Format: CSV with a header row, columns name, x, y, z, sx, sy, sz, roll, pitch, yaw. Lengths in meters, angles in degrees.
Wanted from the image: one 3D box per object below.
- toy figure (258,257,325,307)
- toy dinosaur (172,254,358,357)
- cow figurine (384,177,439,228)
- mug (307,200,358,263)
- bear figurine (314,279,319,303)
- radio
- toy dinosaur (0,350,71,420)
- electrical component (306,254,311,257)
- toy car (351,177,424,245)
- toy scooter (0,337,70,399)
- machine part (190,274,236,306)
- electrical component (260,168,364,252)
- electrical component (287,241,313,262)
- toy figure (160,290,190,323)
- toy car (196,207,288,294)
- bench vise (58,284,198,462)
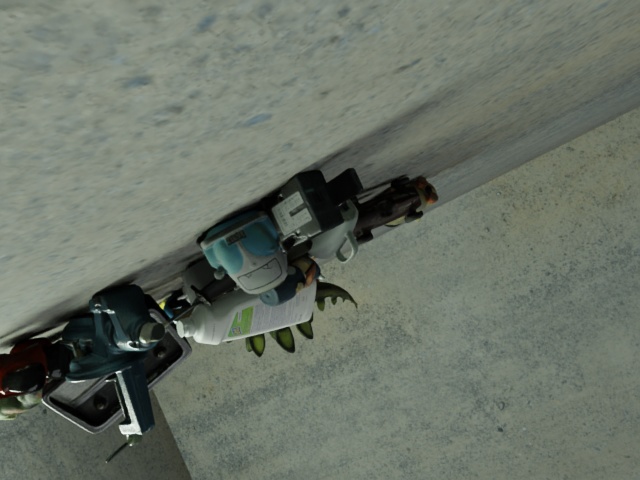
name,x,y,z,sx,sy,sz,roll,pitch,yaw
toy figure,-0.043,0.064,0.905,0.154,0.064,0.057,-31,155,-55
toy dinosaur,-0.082,0.124,1.091,0.471,0.198,0.105,-9,-168,-41
cow figurine,0.197,-0.080,1.203,0.195,0.085,0.127,-25,169,-40
mug,0.023,-0.017,0.899,0.081,0.109,0.107,-24,162,-33
bear figurine,-0.103,0.105,1.340,0.196,0.120,0.131,10,159,26
radio,-0.348,0.216,0.934,0.229,0.131,0.073,-40,-149,-9
toy dinosaur,-0.476,0.234,0.988,0.405,0.131,0.192,-11,149,-41
electrical component,-0.002,-0.003,1.148,0.115,0.058,0.134,-22,174,-19
toy car,0.120,-0.057,1.006,0.202,0.089,0.053,-21,177,-31
toy scooter,-0.459,0.192,0.790,0.135,0.075,0.184,-7,-179,-9
machine part,-0.131,0.051,0.833,0.139,0.039,0.084,-34,150,-19
electrical component,-0.007,-0.041,0.630,0.119,0.074,0.048,-24,179,42
electrical component,-0.059,0.001,0.878,0.102,0.078,0.045,-22,-159,25
toy figure,-0.299,0.153,1.168,0.089,0.082,0.180,-21,171,-27
toy car,-0.090,0.022,0.722,0.109,0.103,0.161,-25,173,0
bench vise,-0.289,0.190,0.798,0.224,0.240,0.129,-11,-175,25
